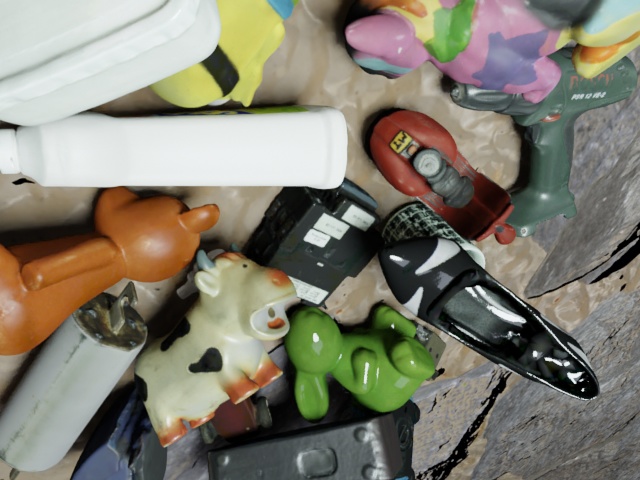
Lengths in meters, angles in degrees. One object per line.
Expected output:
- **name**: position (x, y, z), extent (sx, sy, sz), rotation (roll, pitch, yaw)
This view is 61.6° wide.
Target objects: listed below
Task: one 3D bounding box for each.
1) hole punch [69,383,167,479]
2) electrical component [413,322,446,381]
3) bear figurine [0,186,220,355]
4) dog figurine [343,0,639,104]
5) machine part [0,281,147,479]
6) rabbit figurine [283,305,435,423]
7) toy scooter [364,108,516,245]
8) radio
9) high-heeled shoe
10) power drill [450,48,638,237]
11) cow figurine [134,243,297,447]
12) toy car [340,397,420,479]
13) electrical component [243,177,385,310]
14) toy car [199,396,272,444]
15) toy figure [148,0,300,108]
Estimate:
- **hole punch**: position (-0.212, 0.222, 0.567), extent (0.092, 0.142, 0.115), rotation (8, 106, -3)
- **electrical component**: position (0.138, 0.165, 0.771), extent (0.102, 0.045, 0.078), rotation (35, 74, -44)
- **bear figurine**: position (-0.191, -0.002, 0.429), extent (0.196, 0.120, 0.132), rotation (-37, 94, -34)
- **dog figurine**: position (0.123, -0.183, 0.418), extent (0.219, 0.191, 0.108), rotation (1, 79, -25)
- **machine part**: position (-0.240, 0.135, 0.513), extent (0.079, 0.079, 0.243), rotation (25, 109, -39)
- **rabbit figurine**: position (0.024, 0.139, 0.662), extent (0.170, 0.121, 0.159), rotation (27, 116, -21)
- **toy scooter**: position (0.129, -0.054, 0.536), extent (0.183, 0.135, 0.075), rotation (31, 107, -39)
- **radio**: position (-0.017, 0.272, 0.668), extent (0.230, 0.073, 0.131), rotation (-15, 163, 7)
- **high-heeled shoe**: position (0.161, 0.081, 0.504), extent (0.248, 0.145, 0.086), rotation (21, 111, -38)
- **power drill**: position (0.234, -0.110, 0.598), extent (0.232, 0.086, 0.207), rotation (-20, 123, -18)
- **cow figurine**: position (-0.097, 0.089, 0.493), extent (0.195, 0.127, 0.085), rotation (-39, 172, 24)
- **toy car**: position (0.080, 0.286, 0.782), extent (0.103, 0.161, 0.109), rotation (-9, 159, 38)
- **electrical component**: position (-0.001, -0.002, 0.557), extent (0.114, 0.058, 0.134), rotation (28, 108, -42)
- **toy car**: position (-0.117, 0.169, 0.624), extent (0.089, 0.053, 0.201), rotation (-18, 130, -3)
- **toy figure**: position (-0.060, -0.174, 0.374), extent (0.180, 0.082, 0.089), rotation (-47, 152, 14)
